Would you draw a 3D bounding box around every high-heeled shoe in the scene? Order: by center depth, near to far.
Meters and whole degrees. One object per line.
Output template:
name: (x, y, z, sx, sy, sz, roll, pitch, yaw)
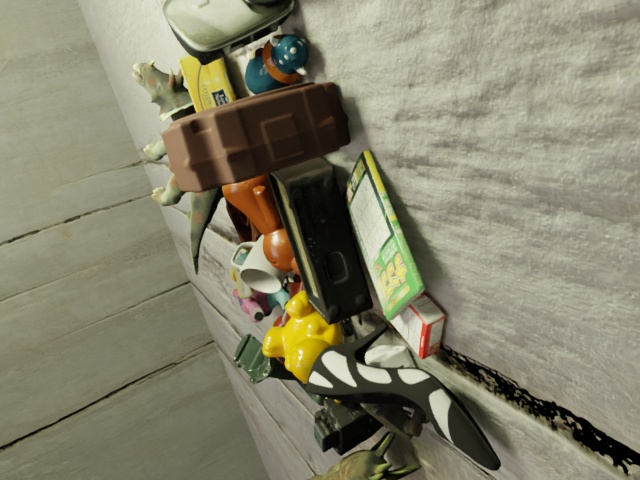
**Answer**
high-heeled shoe: (0.088, 0.213, 0.663, 0.249, 0.145, 0.086, 48, -177, 37)

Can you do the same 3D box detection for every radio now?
radio: (-0.002, -0.002, 0.758, 0.131, 0.073, 0.229, -138, 28, -69)

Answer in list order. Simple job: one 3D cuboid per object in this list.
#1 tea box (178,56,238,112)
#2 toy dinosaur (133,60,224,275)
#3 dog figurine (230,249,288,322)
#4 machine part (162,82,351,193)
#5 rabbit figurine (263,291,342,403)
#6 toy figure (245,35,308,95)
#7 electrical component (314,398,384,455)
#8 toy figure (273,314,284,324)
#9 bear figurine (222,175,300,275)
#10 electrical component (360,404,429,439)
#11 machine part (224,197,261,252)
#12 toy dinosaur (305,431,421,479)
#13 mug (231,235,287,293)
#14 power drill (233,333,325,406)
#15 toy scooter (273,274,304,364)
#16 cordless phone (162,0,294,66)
tea box: (-0.177, -0.234, 0.930, 0.098, 0.068, 0.169, -96, -11, -77)
toy dinosaur: (-0.239, -0.152, 1.038, 0.192, 0.131, 0.404, -29, 79, 45)
dog figurine: (-0.150, 0.102, 1.227, 0.219, 0.108, 0.191, 12, 125, 69)
machine part: (-0.082, -0.127, 0.659, 0.202, 0.201, 0.087, 11, 120, 66)
rabbit figurine: (-0.010, 0.180, 0.830, 0.162, 0.122, 0.173, 44, -179, -6)
toy figure: (-0.055, -0.227, 0.689, 0.154, 0.064, 0.057, -3, 71, 64)
electrical component: (0.053, 0.294, 0.888, 0.058, 0.134, 0.114, 50, 156, 39)
toy figure: (-0.043, 0.186, 1.088, 0.180, 0.082, 0.089, 17, 130, 67)
bear figurine: (-0.064, -0.045, 0.873, 0.195, 0.132, 0.120, 51, 164, -13)
electrical component: (0.112, 0.254, 0.787, 0.078, 0.045, 0.102, 40, 161, -10)
machine part: (-0.144, -0.064, 1.096, 0.179, 0.056, 0.179, 51, 154, 37)
toy dinosaur: (0.059, 0.412, 0.907, 0.105, 0.198, 0.471, 60, 159, 14)
mug: (-0.105, 0.033, 1.007, 0.110, 0.107, 0.080, 13, 143, 13)
power drill: (-0.081, 0.264, 1.142, 0.207, 0.086, 0.232, 34, 177, -41)
toy scooter: (-0.042, 0.127, 0.977, 0.135, 0.075, 0.183, -133, 61, -70)
cordless phone: (-0.087, -0.260, 0.601, 0.184, 0.146, 0.088, 30, 148, 61)
